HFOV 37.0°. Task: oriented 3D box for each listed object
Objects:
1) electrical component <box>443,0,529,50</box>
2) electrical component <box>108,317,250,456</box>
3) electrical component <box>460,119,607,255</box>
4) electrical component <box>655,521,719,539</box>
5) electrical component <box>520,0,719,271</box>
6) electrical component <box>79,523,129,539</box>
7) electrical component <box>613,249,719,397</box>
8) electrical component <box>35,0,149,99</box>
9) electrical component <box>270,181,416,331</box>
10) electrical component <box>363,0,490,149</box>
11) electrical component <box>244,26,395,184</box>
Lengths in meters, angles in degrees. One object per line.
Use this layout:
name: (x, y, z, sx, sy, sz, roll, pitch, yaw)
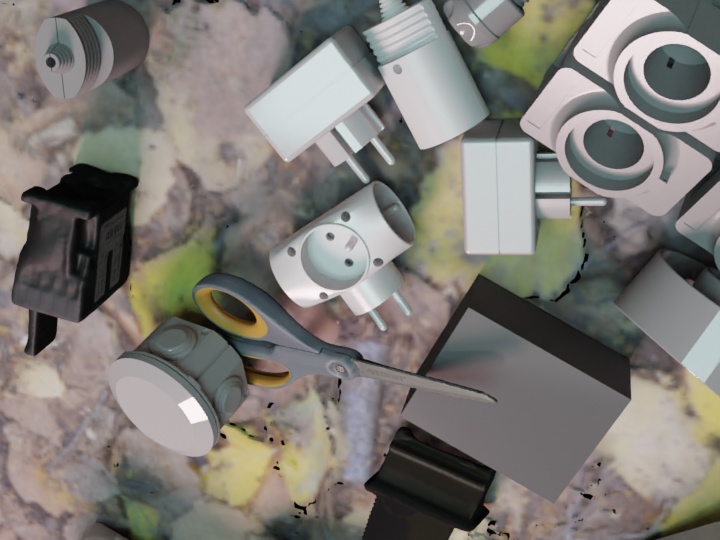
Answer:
electrical component: (0.076, -0.146, 0.565, 0.061, 0.035, 0.035, -38, 99, 21)
electrical component: (-0.112, 0.073, 0.672, 0.080, 0.051, 0.080, 22, 137, 22)
electrical component: (0.097, -0.046, 0.592, 0.077, 0.047, 0.065, 0, 111, 13)
electrical component: (0.234, 0.191, 0.598, 0.186, 0.105, 0.060, -31, 105, 39)
electrical component: (0.186, -0.065, 0.535, 0.186, 0.060, 0.105, 33, 141, -1)
electrical component: (-0.146, 0.251, 0.744, 0.150, 0.089, 0.061, 31, 115, 0)
electrical component: (0.186, 0.035, 0.579, 0.099, 0.099, 0.064, 31, 109, 0)
electrical component: (-0.154, -0.123, 0.601, 0.043, 0.081, 0.043, 5, 112, 11)
electrical component: (0.000, 0.000, 0.635, 0.077, 0.044, 0.079, -32, 101, 22)
electrical component: (0.033, -0.111, 0.583, 0.043, 0.043, 0.081, -24, 104, 20)
electrical component: (-0.012, -0.084, 0.602, 0.066, 0.047, 0.076, -35, 100, 23)
